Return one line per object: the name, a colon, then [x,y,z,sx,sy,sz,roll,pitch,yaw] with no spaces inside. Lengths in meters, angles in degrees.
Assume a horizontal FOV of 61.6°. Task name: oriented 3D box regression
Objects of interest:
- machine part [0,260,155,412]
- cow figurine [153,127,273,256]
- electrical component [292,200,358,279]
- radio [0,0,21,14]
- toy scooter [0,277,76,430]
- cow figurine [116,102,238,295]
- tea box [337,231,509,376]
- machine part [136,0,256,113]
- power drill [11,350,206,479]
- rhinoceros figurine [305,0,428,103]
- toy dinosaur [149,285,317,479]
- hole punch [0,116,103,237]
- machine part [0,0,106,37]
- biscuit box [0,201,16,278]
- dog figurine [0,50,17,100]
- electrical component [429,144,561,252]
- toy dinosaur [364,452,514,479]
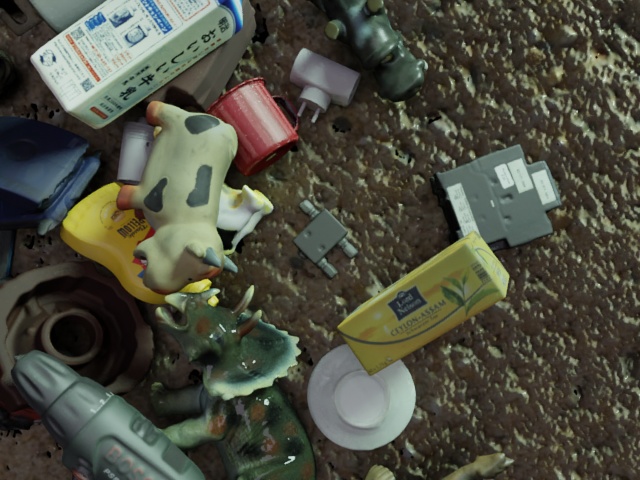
machine part: [-0.277,0.110,0.592,0.056,0.179,0.179,-34,84,42]
cow figurine: [-0.148,-0.061,0.644,0.167,0.068,0.098,40,94,5]
electrical component: [-0.001,-0.002,0.656,0.063,0.021,0.094,-43,87,-1]
radio: [-0.391,-0.363,0.666,0.230,0.073,0.131,-17,86,0]
toy scooter: [-0.357,0.144,0.597,0.135,0.075,0.183,-41,99,-40]
cow figurine: [-0.138,-0.038,0.561,0.127,0.085,0.195,13,80,11]
tea box: [0.113,0.067,0.583,0.169,0.098,0.068,-36,85,24]
machine part: [-0.195,-0.261,0.648,0.201,0.087,0.201,29,89,4]
power drill: [-0.232,0.242,0.504,0.232,0.086,0.207,33,86,-3]
rhinoceros figurine: [0.052,-0.244,0.633,0.073,0.112,0.190,-36,73,15]
toy dinosaur: [-0.074,0.239,0.601,0.192,0.131,0.404,-24,92,1]
hole punch: [-0.329,-0.078,0.605,0.116,0.092,0.142,-1,46,20]
machine part: [-0.229,-0.292,0.571,0.243,0.079,0.079,-35,86,-1]
biscuit box: [-0.412,-0.041,0.651,0.063,0.059,0.202,5,86,2]
dog figurine: [-0.488,-0.184,0.654,0.190,0.121,0.172,23,121,-14]
electrical component: [0.211,-0.044,0.635,0.134,0.058,0.115,-17,88,0]
toy dinosaur: [0.039,0.399,0.553,0.471,0.105,0.198,-44,115,-2]
